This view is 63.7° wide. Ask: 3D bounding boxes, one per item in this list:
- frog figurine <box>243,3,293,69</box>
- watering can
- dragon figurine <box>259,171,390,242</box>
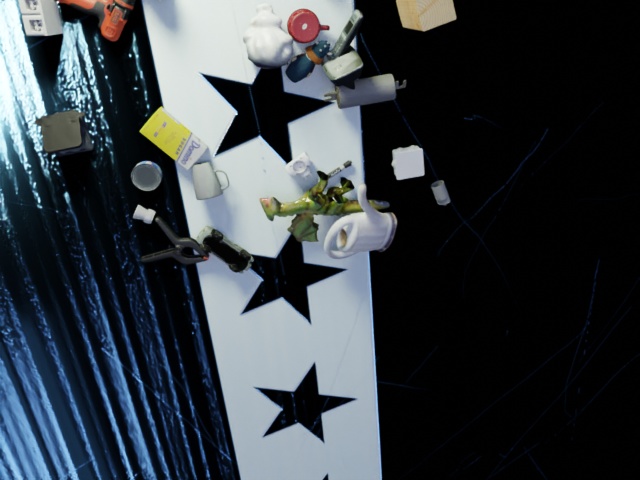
[{"bbox_3d":[-0.138,-0.551,1.396,0.137,0.125,0.156,14,125,8],"label":"frog figurine"},{"bbox_3d":[0.142,-0.048,1.589,0.225,0.106,0.340,-3,143,-27],"label":"watering can"},{"bbox_3d":[0.005,-0.082,1.635,0.408,0.125,0.238,16,131,-29],"label":"dragon figurine"}]
